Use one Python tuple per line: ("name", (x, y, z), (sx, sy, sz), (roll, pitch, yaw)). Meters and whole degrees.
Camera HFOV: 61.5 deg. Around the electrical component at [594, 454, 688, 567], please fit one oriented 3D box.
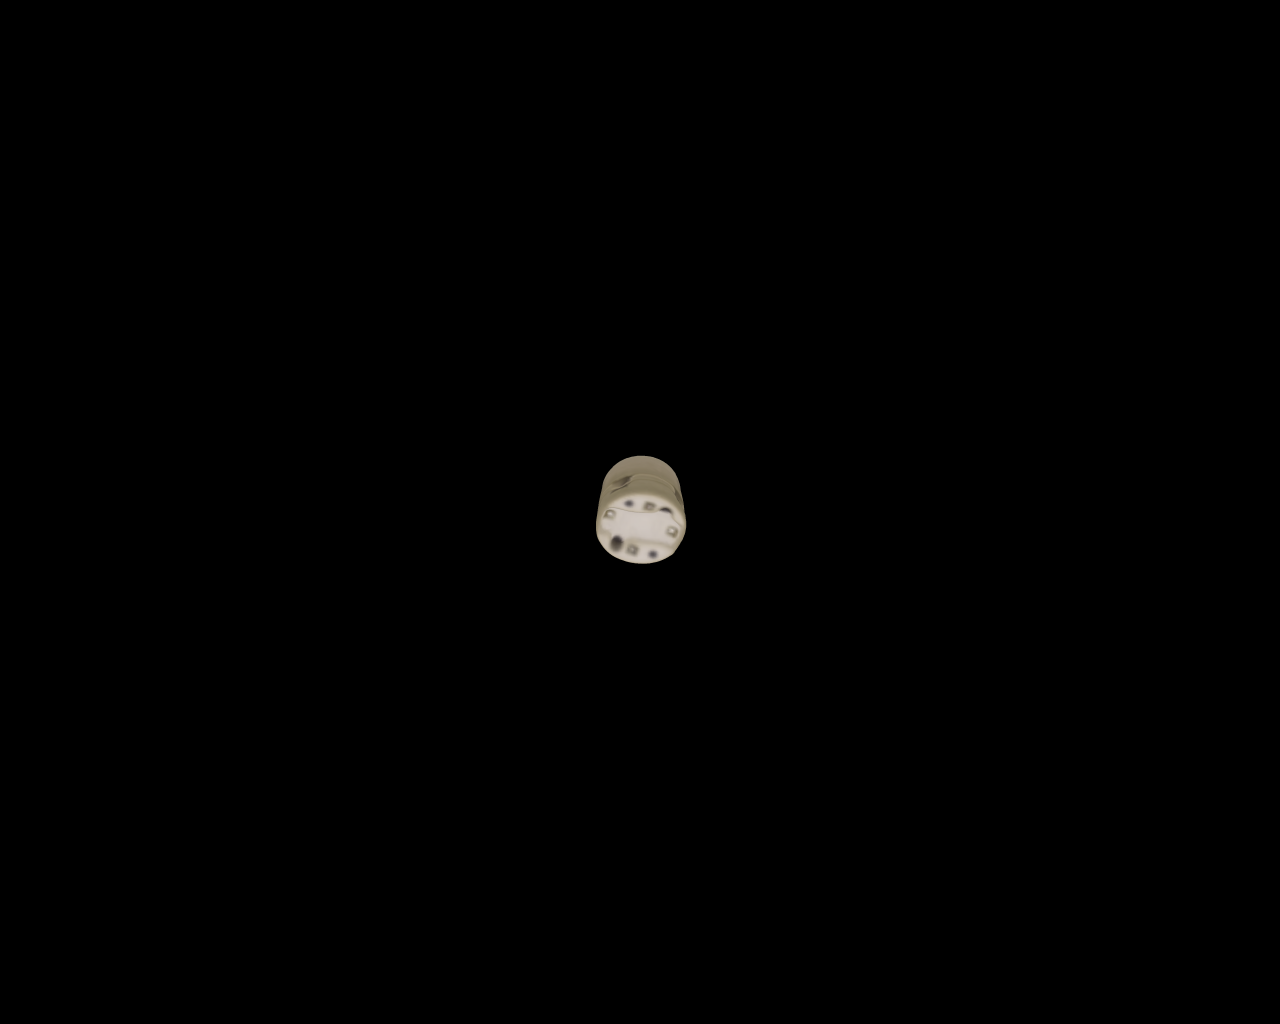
("electrical component", (0.001, -0.003, 0.650), (0.055, 0.055, 0.047), (0, 35, 0))
